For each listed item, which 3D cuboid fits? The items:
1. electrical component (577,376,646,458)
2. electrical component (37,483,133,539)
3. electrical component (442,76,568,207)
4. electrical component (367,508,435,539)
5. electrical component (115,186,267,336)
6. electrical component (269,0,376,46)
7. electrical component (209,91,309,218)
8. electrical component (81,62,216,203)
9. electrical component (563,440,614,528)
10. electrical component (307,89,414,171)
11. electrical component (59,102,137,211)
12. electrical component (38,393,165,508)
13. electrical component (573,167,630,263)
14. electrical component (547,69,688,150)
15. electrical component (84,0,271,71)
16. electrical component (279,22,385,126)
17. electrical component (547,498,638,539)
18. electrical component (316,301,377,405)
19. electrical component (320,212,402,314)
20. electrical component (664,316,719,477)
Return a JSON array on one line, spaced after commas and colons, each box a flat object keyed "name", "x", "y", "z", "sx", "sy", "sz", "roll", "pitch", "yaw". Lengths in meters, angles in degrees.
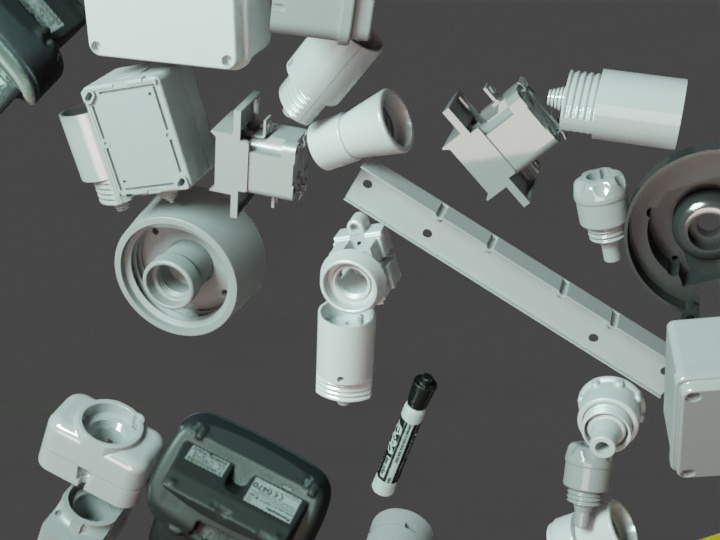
[{"name": "electrical component", "x": 0.174, "y": 0.107, "z": 0.755, "sx": 0.048, "sy": 0.062, "sz": 0.048, "roll": 8, "pitch": 118, "yaw": 16}, {"name": "electrical component", "x": -0.239, "y": 0.219, "z": 0.940, "sx": 0.050, "sy": 0.089, "sz": 0.055, "roll": 28, "pitch": 122, "yaw": 4}, {"name": "electrical component", "x": 0.094, "y": -0.086, "z": 0.692, "sx": 0.064, "sy": 0.042, "sz": 0.081, "roll": -37, "pitch": 102, "yaw": 29}, {"name": "electrical component", "x": 0.029, "y": 0.231, "z": 0.880, "sx": 0.055, "sy": 0.047, "sz": 0.055, "roll": 8, "pitch": 119, "yaw": 15}, {"name": "electrical component", "x": -0.131, "y": -0.002, "z": 0.803, "sx": 0.108, "sy": 0.060, "sz": 0.108, "roll": 8, "pitch": 119, "yaw": 15}, {"name": "electrical component", "x": -0.019, "y": -0.187, "z": 0.633, "sx": 0.057, "sy": 0.113, "sz": 0.078, "roll": 6, "pitch": 120, "yaw": -5}, {"name": "electrical component", "x": -0.068, "y": -0.078, "z": 0.752, "sx": 0.064, "sy": 0.042, "sz": 0.081, "roll": 11, "pitch": 120, "yaw": 9}, {"name": "electrical component", "x": -0.142, "y": -0.095, "z": 0.757, "sx": 0.062, "sy": 0.061, "sz": 0.096, "roll": -5, "pitch": 115, "yaw": 21}, {"name": "electrical component", "x": 0.167, "y": 0.159, "z": 0.792, "sx": 0.035, "sy": 0.035, "sz": 0.061, "roll": 7, "pitch": 94, "yaw": 15}, {"name": "electrical component", "x": -0.002, "y": -0.091, "z": 0.724, "sx": 0.065, "sy": 0.044, "sz": 0.044, "roll": -15, "pitch": 111, "yaw": 30}, {"name": "electrical component", "x": -0.187, "y": -0.082, "z": 0.790, "sx": 0.043, "sy": 0.043, "sz": 0.081, "roll": -5, "pitch": 115, "yaw": 21}, {"name": "electrical component", "x": -0.219, "y": 0.151, "z": 0.918, "sx": 0.095, "sy": 0.053, "sz": 0.059, "roll": 27, "pitch": 122, "yaw": 4}, {"name": "electrical component", "x": 0.160, "y": -0.034, "z": 0.702, "sx": 0.035, "sy": 0.035, "sz": 0.061, "roll": -6, "pitch": 116, "yaw": 22}, {"name": "electrical component", "x": 0.156, "y": -0.101, "z": 0.662, "sx": 0.081, "sy": 0.043, "sz": 0.043, "roll": 10, "pitch": 119, "yaw": 14}, {"name": "electrical component", "x": -0.121, "y": -0.178, "z": 0.708, "sx": 0.113, "sy": 0.057, "sz": 0.078, "roll": 9, "pitch": 119, "yaw": 14}, {"name": "electrical component", "x": -0.025, "y": -0.130, "z": 0.708, "sx": 0.043, "sy": 0.043, "sz": 0.081, "roll": 41, "pitch": 123, "yaw": -5}, {"name": "electrical component", "x": 0.176, "y": 0.203, "z": 0.816, "sx": 0.055, "sy": 0.045, "sz": 0.045, "roll": -28, "pitch": 105, "yaw": 30}, {"name": "electrical component", "x": -0.011, "y": 0.066, "z": 0.808, "sx": 0.043, "sy": 0.043, "sz": 0.081, "roll": 10, "pitch": 120, "yaw": 14}, {"name": "electrical component", "x": 0.000, "y": 0.000, "z": 0.762, "sx": 0.048, "sy": 0.055, "sz": 0.066, "roll": -8, "pitch": 114, "yaw": 22}, {"name": "electrical component", "x": 0.253, "y": 0.080, "z": 0.689, "sx": 0.109, "sy": 0.056, "sz": 0.108, "roll": -6, "pitch": 138, "yaw": 9}]
